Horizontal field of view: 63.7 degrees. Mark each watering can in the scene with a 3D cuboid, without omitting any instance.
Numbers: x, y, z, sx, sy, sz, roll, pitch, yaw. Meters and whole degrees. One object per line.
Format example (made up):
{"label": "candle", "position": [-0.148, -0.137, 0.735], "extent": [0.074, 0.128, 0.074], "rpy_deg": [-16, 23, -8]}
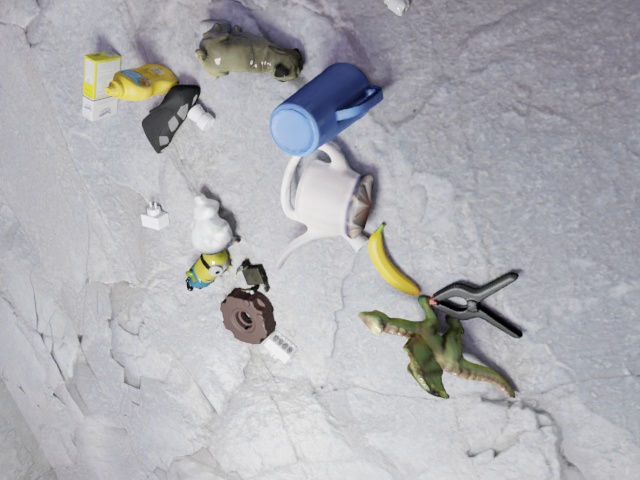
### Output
{"label": "watering can", "position": [0.004, -0.061, 1.216], "extent": [0.225, 0.105, 0.342], "rpy_deg": [19, 110, 20]}

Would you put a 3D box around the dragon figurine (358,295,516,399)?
{"label": "dragon figurine", "position": [0.267, 0.275, 1.167], "extent": [0.412, 0.246, 0.120], "rpy_deg": [37, 122, 10]}

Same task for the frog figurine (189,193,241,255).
{"label": "frog figurine", "position": [-0.306, -0.043, 1.405], "extent": [0.138, 0.124, 0.156], "rpy_deg": [14, 134, 45]}
